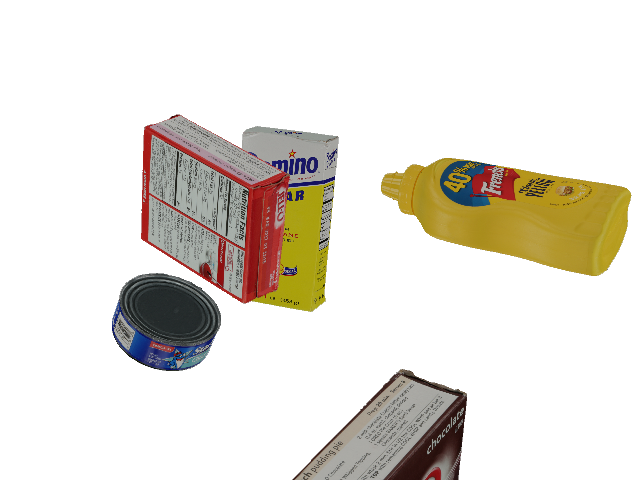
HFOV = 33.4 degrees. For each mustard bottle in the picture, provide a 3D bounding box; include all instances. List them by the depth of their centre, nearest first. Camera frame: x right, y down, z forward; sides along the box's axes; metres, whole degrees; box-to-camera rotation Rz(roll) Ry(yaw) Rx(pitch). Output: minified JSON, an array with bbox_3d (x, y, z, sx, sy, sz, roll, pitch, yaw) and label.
[{"bbox_3d":[0.137,-0.026,0.836,0.192,0.058,0.096,13,33,26],"label":"mustard bottle"}]

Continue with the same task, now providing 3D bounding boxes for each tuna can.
[{"bbox_3d":[-0.128,0.067,0.879,0.086,0.034,0.086,17,33,-12],"label":"tuna can"}]

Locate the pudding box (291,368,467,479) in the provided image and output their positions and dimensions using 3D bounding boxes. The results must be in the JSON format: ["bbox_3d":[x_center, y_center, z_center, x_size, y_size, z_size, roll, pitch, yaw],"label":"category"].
[{"bbox_3d":[0.019,0.122,0.454,0.039,0.090,0.113,20,37,26],"label":"pudding box"}]

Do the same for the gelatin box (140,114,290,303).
[{"bbox_3d":[-0.059,-0.018,0.581,0.089,0.073,0.030,29,38,32],"label":"gelatin box"}]

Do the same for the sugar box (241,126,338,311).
[{"bbox_3d":[-0.037,-0.023,1.084,0.093,0.176,0.048,8,16,18],"label":"sugar box"}]
